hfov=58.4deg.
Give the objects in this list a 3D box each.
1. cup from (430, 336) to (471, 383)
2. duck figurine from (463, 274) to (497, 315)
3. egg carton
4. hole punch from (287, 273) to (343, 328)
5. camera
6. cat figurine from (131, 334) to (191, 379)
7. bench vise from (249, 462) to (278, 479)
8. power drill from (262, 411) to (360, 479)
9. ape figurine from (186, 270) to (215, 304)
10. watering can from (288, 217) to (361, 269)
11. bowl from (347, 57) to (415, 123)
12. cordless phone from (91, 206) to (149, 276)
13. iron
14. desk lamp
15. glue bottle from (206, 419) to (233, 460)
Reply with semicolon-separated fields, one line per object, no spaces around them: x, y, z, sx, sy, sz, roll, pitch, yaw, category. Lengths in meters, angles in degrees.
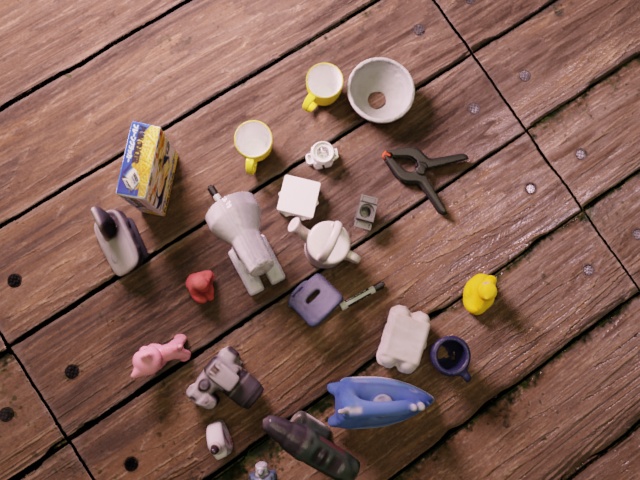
0.303;0.279;1.338;0.092;0.095;0.118;-38;87;-8;cup
0.390;0.129;1.369;0.077;0.086;0.105;26;82;-1;duck figurine
0.197;0.234;1.348;0.107;0.069;0.150;18;82;-2;egg carton
-0.013;0.140;1.331;0.109;0.091;0.101;-44;88;-8;hole punch
-0.206;0.330;1.286;0.137;0.100;0.143;39;82;1;camera
-0.359;0.259;1.273;0.128;0.117;0.067;-21;85;-7;cat figurine
-0.125;0.589;1.201;0.121;0.219;0.207;-24;85;-7;bench vise
-0.025;0.435;1.234;0.229;0.208;0.076;32;82;0;power drill
-0.273;0.103;1.313;0.076;0.092;0.078;35;82;0;ape figurine
0.011;0.007;1.297;0.173;0.194;0.101;5;82;-4;watering can
0.145;-0.359;1.414;0.167;0.074;0.167;1;83;-5;bowl
-0.456;-0.001;1.263;0.094;0.185;0.147;-29;86;-7;cordless phone
0.148;0.372;1.290;0.258;0.141;0.119;-2;83;-5;iron
-0.157;0.010;1.273;0.118;0.213;0.203;-28;86;-7;desk lamp
-0.220;0.439;1.235;0.037;0.173;0.078;-27;86;-7;glue bottle
